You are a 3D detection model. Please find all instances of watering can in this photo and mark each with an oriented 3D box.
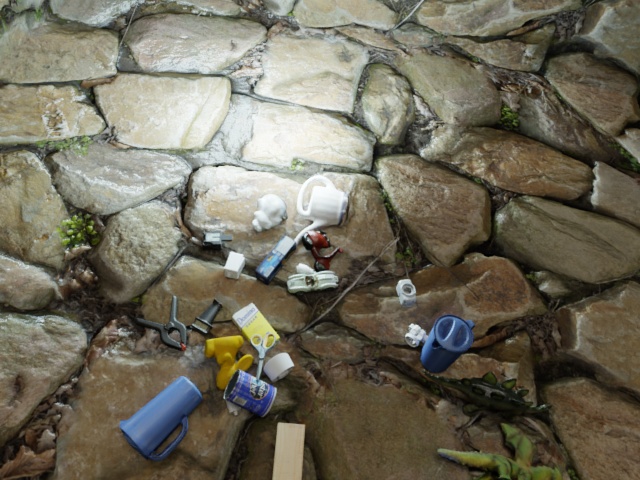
[{"bbox_3d":[0.007,-0.110,2.177,0.224,0.102,0.354,11,68,-1],"label":"watering can"}]

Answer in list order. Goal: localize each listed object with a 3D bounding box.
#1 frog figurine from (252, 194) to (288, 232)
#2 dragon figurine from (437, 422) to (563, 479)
[{"bbox_3d":[-0.219,-0.114,2.140,0.161,0.120,0.138,-30,82,-37],"label":"frog figurine"},{"bbox_3d":[0.600,0.706,1.673,0.412,0.119,0.247,29,40,12],"label":"dragon figurine"}]
